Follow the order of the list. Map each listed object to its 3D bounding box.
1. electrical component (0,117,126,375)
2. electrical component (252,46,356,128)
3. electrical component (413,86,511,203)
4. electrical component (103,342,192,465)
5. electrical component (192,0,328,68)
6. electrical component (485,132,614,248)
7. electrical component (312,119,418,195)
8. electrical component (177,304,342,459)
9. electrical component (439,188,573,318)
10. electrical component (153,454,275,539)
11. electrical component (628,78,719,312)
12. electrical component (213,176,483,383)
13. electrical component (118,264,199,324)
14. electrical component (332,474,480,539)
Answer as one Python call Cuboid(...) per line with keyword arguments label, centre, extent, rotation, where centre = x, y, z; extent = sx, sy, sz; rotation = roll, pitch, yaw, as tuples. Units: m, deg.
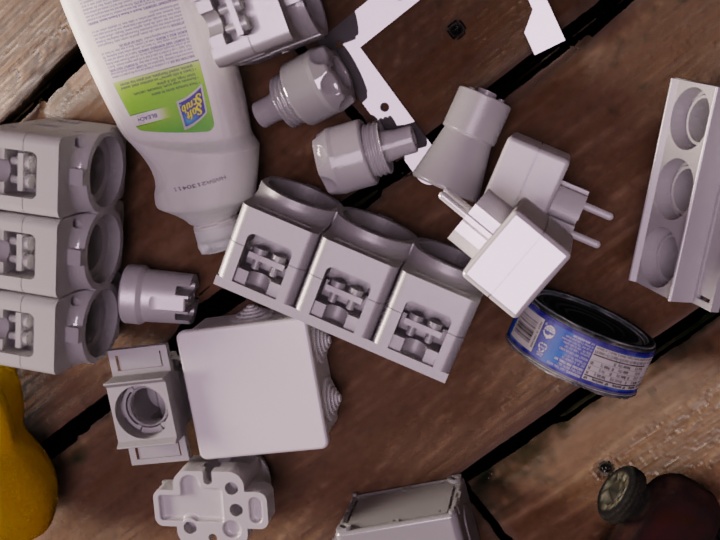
Cuboid(label="electrical component", centre=(-0.194, -0.018, 0.696), extent=(0.062, 0.089, 0.150), rotation=(8, 104, 12))
Cuboid(label="electrical component", centre=(-0.038, -0.110, 0.672), extent=(0.062, 0.043, 0.043), rotation=(-24, 97, 21))
Cuboid(label="electrical component", centre=(0.065, -0.079, 0.659), extent=(0.044, 0.044, 0.065), rotation=(24, 97, 5))
Cuboid(label="electrical component", centre=(-0.137, 0.086, 0.724), extent=(0.042, 0.064, 0.081), rotation=(-7, 101, 11))
Cuboid(label="electrical component", centre=(-0.055, -0.155, 0.641), extent=(0.056, 0.089, 0.050), rotation=(-18, 99, 14))
Cuboid(label="electrical component", centre=(0.115, -0.038, 0.656), extent=(0.077, 0.047, 0.065), rotation=(24, 105, 7))
Cuboid(label="electrical component", centre=(0.005, -0.074, 0.672), extent=(0.062, 0.043, 0.043), rotation=(-15, 99, 12))
Cuboid(label="electrical component", centre=(-0.065, 0.072, 0.715), extent=(0.100, 0.048, 0.099), rotation=(-7, 101, 12))
Cuboid(label="electrical component", centre=(0.076, -0.020, 0.607), extent=(0.077, 0.066, 0.047), rotation=(40, 106, 3))
Cuboid(label="electrical component", centre=(-0.093, 0.151, 0.733), extent=(0.078, 0.057, 0.058), rotation=(-1, 102, 11))
Cuboid(label="electrical component", centre=(0.207, -0.045, 0.625), extent=(0.063, 0.079, 0.121), rotation=(3, 105, -20))
Cuboid(label="electrical component", centre=(0.000, 0.000, 0.665), extent=(0.150, 0.089, 0.061), rotation=(23, 106, 5))
Cuboid(label="electrical component", centre=(-0.134, 0.018, 0.721), extent=(0.046, 0.040, 0.040), rotation=(5, 103, 4))
Cuboid(label="electrical component", centre=(0.028, 0.182, 0.715), extent=(0.096, 0.061, 0.061), rotation=(-13, 100, 13))
